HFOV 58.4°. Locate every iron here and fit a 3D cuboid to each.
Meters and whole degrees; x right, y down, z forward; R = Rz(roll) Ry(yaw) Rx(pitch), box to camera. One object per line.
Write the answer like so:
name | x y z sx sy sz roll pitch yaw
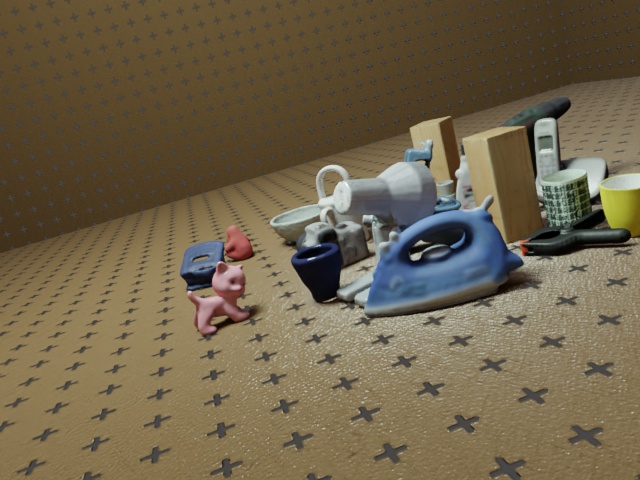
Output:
iron | 0.180 0.025 0.917 0.258 0.141 0.118 -16 14 -3

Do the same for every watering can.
watering can | 0.048 -0.086 1.369 0.100 0.194 0.173 -12 15 13

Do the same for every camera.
camera | 0.012 0.004 1.253 0.143 0.101 0.136 -21 15 -22

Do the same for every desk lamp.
desk lamp | 0.113 -0.019 1.007 0.204 0.214 0.117 -23 17 -29

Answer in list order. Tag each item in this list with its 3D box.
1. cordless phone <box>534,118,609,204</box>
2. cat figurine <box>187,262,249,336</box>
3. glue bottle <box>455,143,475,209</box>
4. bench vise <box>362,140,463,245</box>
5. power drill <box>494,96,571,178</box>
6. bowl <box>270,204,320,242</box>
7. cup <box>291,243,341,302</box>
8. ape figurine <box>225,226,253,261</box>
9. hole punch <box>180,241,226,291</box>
cordless phone | 0.524 -0.170 1.213 0.147 0.185 0.094 -1 20 43
cat figurine | -0.185 0.098 1.068 0.128 0.118 0.067 -22 16 -26
glue bottle | 0.340 -0.136 1.298 0.078 0.173 0.037 -10 15 18
bench vise | 0.184 -0.080 1.154 0.207 0.220 0.121 -16 14 -1
power drill | 0.492 -0.204 1.326 0.230 0.208 0.075 -19 15 -12
bowl | -0.043 -0.037 1.521 0.167 0.075 0.167 -14 14 4
cup | -0.003 0.061 1.064 0.092 0.095 0.117 -20 15 -16
ape figurine | -0.218 0.005 1.506 0.078 0.092 0.076 -23 16 -28
hole punch | -0.273 0.059 1.363 0.108 0.091 0.101 -13 15 8
